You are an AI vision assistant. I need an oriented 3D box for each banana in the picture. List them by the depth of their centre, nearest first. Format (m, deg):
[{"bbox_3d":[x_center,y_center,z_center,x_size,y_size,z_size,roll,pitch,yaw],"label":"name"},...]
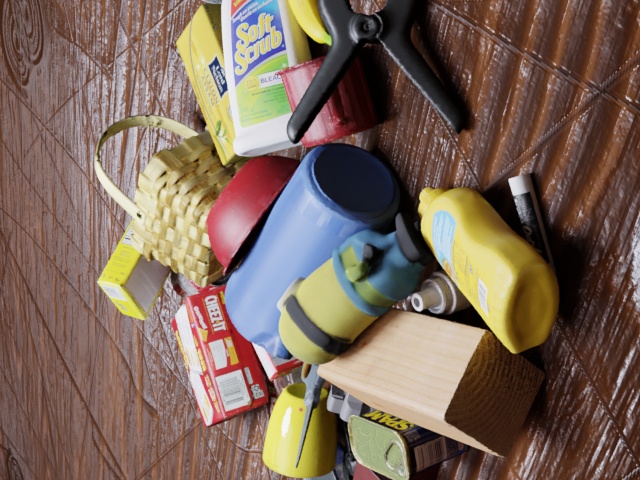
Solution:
[{"bbox_3d":[-0.016,-0.286,1.102,0.070,0.037,0.198,-17,89,56],"label":"banana"}]

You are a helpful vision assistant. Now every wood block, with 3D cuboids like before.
[{"bbox_3d":[0.100,0.128,1.026,0.206,0.090,0.090,9,68,57],"label":"wood block"}]

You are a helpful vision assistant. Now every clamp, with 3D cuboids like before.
[{"bbox_3d":[0.037,-0.188,0.986,0.036,0.164,0.210,-1,-99,-82],"label":"clamp"},{"bbox_3d":[0.046,0.250,1.260,0.120,0.039,0.171,-115,24,-51],"label":"clamp"}]

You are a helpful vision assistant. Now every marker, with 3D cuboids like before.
[{"bbox_3d":[0.188,0.003,0.921,0.020,0.020,0.121,-14,92,60],"label":"marker"}]

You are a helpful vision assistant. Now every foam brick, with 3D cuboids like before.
[{"bbox_3d":[0.083,0.255,1.162,0.053,0.078,0.051,42,137,40],"label":"foam brick"}]

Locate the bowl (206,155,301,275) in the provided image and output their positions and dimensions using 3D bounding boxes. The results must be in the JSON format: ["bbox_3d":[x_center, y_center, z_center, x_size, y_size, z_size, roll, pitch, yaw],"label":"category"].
[{"bbox_3d":[-0.079,-0.040,1.200,0.055,0.162,0.162,37,143,2],"label":"bowl"}]

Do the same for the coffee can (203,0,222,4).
[{"bbox_3d":[-0.147,-0.333,1.232,0.140,0.102,0.103,29,128,51],"label":"coffee can"}]

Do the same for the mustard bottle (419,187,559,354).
[{"bbox_3d":[0.138,0.008,0.948,0.192,0.058,0.096,-125,18,-49],"label":"mustard bottle"}]

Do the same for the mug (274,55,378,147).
[{"bbox_3d":[0.011,-0.142,1.066,0.117,0.093,0.081,-133,26,-83],"label":"mug"}]

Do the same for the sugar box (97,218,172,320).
[{"bbox_3d":[-0.230,0.010,1.454,0.048,0.176,0.093,12,152,21],"label":"sugar box"}]

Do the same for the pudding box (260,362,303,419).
[{"bbox_3d":[-0.040,0.195,1.373,0.090,0.039,0.113,12,114,58],"label":"pudding box"}]

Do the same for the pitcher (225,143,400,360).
[{"bbox_3d":[-0.008,0.001,1.155,0.149,0.144,0.243,49,140,17],"label":"pitcher"}]

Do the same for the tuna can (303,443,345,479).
[{"bbox_3d":[0.013,0.297,1.341,0.086,0.033,0.086,34,132,48],"label":"tuna can"}]

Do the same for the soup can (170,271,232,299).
[{"bbox_3d":[-0.160,0.042,1.471,0.102,0.068,0.068,-31,77,60],"label":"soup can"}]

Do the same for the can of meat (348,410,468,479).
[{"bbox_3d":[0.093,0.204,1.113,0.102,0.083,0.057,9,111,58],"label":"can of meat"}]

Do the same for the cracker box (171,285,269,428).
[{"bbox_3d":[-0.138,0.162,1.449,0.214,0.072,0.164,134,119,-72],"label":"cracker box"}]

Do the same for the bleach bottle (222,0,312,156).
[{"bbox_3d":[-0.067,-0.224,1.156,0.103,0.068,0.251,-13,87,19],"label":"bleach bottle"}]

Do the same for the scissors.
[{"bbox_3d":[0.002,0.161,1.196,0.096,0.016,0.201,-54,15,23],"label":"scissors"}]

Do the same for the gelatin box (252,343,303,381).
[{"bbox_3d":[-0.045,0.120,1.312,0.089,0.073,0.030,61,148,21],"label":"gelatin box"}]
